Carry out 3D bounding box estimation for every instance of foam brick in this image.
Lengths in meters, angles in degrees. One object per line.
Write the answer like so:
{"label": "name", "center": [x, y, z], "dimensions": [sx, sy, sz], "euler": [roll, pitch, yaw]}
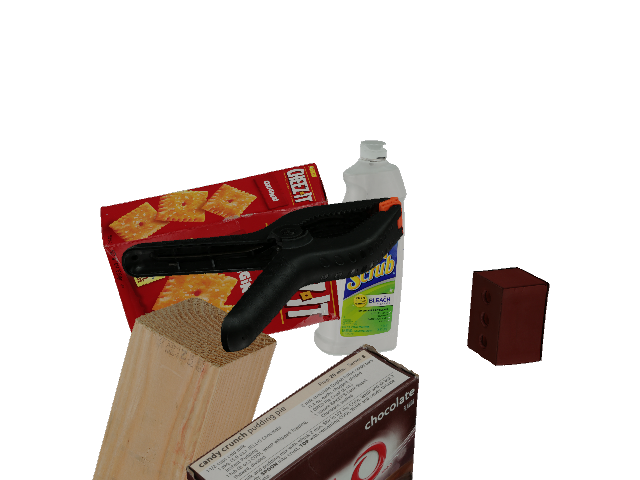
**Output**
{"label": "foam brick", "center": [0.172, 0.070, 0.984], "dimensions": [0.051, 0.078, 0.053], "euler": [-6, 18, -24]}

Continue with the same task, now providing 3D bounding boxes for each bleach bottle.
{"label": "bleach bottle", "center": [0.049, 0.007, 1.267], "dimensions": [0.102, 0.251, 0.068], "euler": [-3, 16, -17]}

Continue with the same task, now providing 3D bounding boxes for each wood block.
{"label": "wood block", "center": [-0.122, 0.165, 0.905], "dimensions": [0.090, 0.206, 0.090], "euler": [26, 21, 22]}

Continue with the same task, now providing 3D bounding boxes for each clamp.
{"label": "clamp", "center": [-0.032, 0.009, 0.784], "dimensions": [0.209, 0.036, 0.165], "euler": [-24, 32, -34]}

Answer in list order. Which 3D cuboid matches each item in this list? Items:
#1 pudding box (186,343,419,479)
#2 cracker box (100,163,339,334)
{"label": "pudding box", "center": [-0.005, 0.112, 0.484], "dimensions": [0.039, 0.090, 0.113], "euler": [30, 46, 33]}
{"label": "cracker box", "center": [-0.094, 0.026, 1.057], "dimensions": [0.213, 0.164, 0.072], "euler": [-11, 42, -5]}
